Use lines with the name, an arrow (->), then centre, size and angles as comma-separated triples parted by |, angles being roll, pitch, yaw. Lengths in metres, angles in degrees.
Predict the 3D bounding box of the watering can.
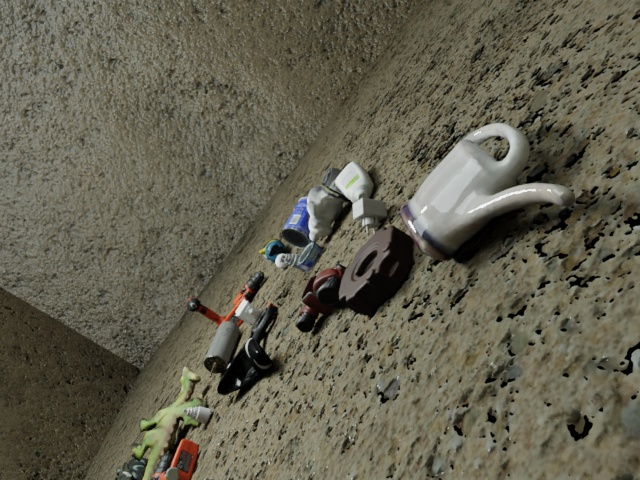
watering can -> 0.218, -0.060, 0.737 | 0.221, 0.103, 0.354 | -51, 14, 21

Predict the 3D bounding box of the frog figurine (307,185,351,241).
frog figurine -> 0.005, -0.077, 1.531 | 0.158, 0.124, 0.137 | -62, -22, 9

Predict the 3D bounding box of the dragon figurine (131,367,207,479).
dragon figurine -> -0.432, 0.557, 1.527 | 0.240, 0.121, 0.420 | -41, 28, 21
